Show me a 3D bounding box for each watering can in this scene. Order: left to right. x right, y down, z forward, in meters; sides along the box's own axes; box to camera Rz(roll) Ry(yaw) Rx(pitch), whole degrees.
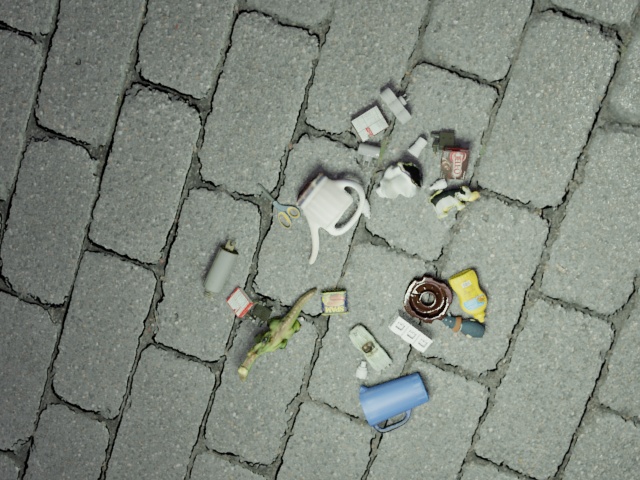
[{"bbox_3d":[0.006,-0.094,1.864,0.224,0.105,0.344,41,103,2],"label":"watering can"}]

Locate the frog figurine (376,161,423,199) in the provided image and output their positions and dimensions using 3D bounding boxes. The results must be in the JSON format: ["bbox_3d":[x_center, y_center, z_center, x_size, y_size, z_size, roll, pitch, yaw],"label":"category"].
[{"bbox_3d":[0.284,-0.201,1.839,0.137,0.125,0.156,39,136,-8],"label":"frog figurine"}]

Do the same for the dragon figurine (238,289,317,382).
[{"bbox_3d":[-0.165,0.344,1.860,0.122,0.244,0.407,38,101,5],"label":"dragon figurine"}]
